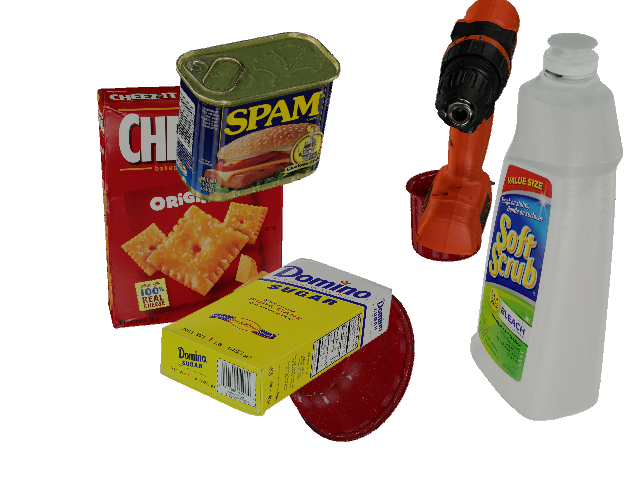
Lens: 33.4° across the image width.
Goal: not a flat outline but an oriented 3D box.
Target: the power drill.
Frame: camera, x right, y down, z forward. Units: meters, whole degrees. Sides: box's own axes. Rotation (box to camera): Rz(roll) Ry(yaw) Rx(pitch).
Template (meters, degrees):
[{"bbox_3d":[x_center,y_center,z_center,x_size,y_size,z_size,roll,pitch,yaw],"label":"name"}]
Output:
[{"bbox_3d":[0.119,-0.084,0.863,0.057,0.188,0.184,14,37,11],"label":"power drill"}]

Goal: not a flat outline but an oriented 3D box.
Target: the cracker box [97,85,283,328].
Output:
[{"bbox_3d":[-0.119,-0.033,0.993,0.164,0.214,0.072,-4,20,-15],"label":"cracker box"}]

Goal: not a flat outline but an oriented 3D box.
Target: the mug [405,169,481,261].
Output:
[{"bbox_3d":[0.154,-0.032,1.247,0.093,0.081,0.117,17,33,36],"label":"mug"}]

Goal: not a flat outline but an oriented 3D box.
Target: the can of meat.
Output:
[{"bbox_3d":[-0.043,-0.079,0.693,0.101,0.084,0.057,-17,49,-27],"label":"can of meat"}]

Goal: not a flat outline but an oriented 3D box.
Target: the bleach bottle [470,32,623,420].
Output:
[{"bbox_3d":[0.145,-0.011,0.681,0.068,0.251,0.103,-11,32,-15],"label":"bleach bottle"}]

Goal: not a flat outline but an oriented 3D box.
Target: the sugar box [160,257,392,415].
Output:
[{"bbox_3d":[-0.029,0.067,0.814,0.093,0.048,0.175,19,29,29],"label":"sugar box"}]

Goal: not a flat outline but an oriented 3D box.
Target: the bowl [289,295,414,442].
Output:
[{"bbox_3d":[0.014,0.115,1.056,0.162,0.162,0.055,0,-17,45],"label":"bowl"}]
